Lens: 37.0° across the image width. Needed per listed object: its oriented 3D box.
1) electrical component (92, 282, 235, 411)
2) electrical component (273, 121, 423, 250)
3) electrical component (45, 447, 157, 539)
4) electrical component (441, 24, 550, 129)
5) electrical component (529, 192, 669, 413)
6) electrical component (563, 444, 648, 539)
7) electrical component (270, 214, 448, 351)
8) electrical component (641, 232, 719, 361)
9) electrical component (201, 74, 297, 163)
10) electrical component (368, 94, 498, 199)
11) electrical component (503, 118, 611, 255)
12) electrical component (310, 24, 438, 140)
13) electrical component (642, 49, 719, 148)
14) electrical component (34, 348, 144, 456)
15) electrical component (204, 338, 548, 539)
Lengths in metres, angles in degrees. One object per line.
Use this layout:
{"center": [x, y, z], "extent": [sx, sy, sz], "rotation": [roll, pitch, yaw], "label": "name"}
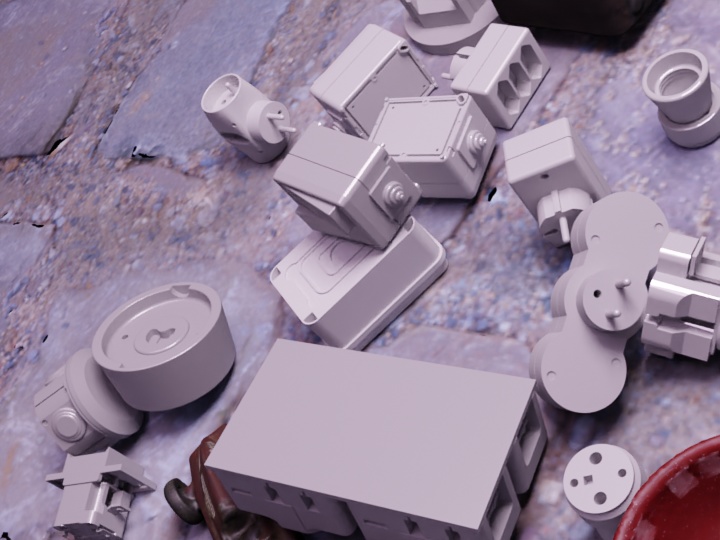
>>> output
{"center": [-0.152, 0.066, 0.861], "extent": [0.108, 0.060, 0.108], "rotation": [-13, 34, 9], "label": "electrical component"}
{"center": [-0.007, -0.056, 0.765], "extent": [0.096, 0.062, 0.061], "rotation": [25, 75, 44], "label": "electrical component"}
{"center": [-0.206, 0.177, 0.839], "extent": [0.081, 0.042, 0.063], "rotation": [-13, 51, 30], "label": "electrical component"}
{"center": [0.098, -0.157, 0.858], "extent": [0.077, 0.047, 0.065], "rotation": [21, 73, 44], "label": "electrical component"}
{"center": [0.148, 0.019, 0.648], "extent": [0.052, 0.073, 0.138], "rotation": [19, 84, -1], "label": "electrical component"}
{"center": [0.144, 0.128, 0.608], "extent": [0.045, 0.055, 0.045], "rotation": [-19, 49, 24], "label": "electrical component"}
{"center": [0.000, 0.000, 0.807], "extent": [0.113, 0.057, 0.078], "rotation": [-44, 44, 1], "label": "electrical component"}
{"center": [0.204, 0.021, 0.635], "extent": [0.057, 0.078, 0.058], "rotation": [16, 40, 24], "label": "electrical component"}
{"center": [-0.089, -0.133, 0.956], "extent": [0.079, 0.077, 0.043], "rotation": [13, 68, 42], "label": "electrical component"}
{"center": [0.061, -0.092, 0.828], "extent": [0.096, 0.061, 0.061], "rotation": [4, 62, 38], "label": "electrical component"}
{"center": [0.137, -0.043, 0.719], "extent": [0.047, 0.083, 0.075], "rotation": [-20, 49, 23], "label": "electrical component"}
{"center": [0.005, -0.151, 0.912], "extent": [0.096, 0.062, 0.061], "rotation": [-48, 44, -3], "label": "electrical component"}
{"center": [0.222, -0.116, 0.730], "extent": [0.045, 0.055, 0.045], "rotation": [-19, 49, 24], "label": "electrical component"}
{"center": [-0.219, 0.108, 0.874], "extent": [0.051, 0.080, 0.080], "rotation": [-35, 45, 18], "label": "electrical component"}
{"center": [0.012, 0.115, 0.681], "extent": [0.186, 0.060, 0.105], "rotation": [7, 50, 29], "label": "electrical component"}
